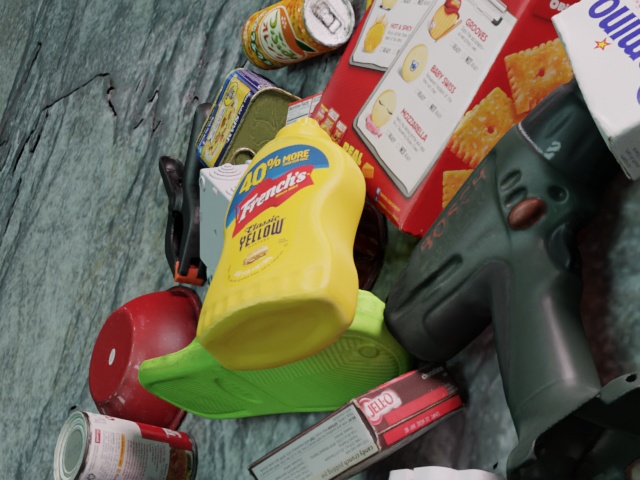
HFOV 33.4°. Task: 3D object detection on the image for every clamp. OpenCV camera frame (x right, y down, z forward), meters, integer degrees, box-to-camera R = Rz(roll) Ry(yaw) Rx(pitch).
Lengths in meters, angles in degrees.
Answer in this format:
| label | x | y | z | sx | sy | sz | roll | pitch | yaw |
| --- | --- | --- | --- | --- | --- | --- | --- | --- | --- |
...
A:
| label | x | y | z | sx | sy | sz | roll | pitch | yaw |
| --- | --- | --- | --- | --- | --- | --- | --- | --- | --- |
| clamp | -0.121 | -0.043 | 1.012 | 0.120 | 0.039 | 0.171 | 123 | 144 | -49 |

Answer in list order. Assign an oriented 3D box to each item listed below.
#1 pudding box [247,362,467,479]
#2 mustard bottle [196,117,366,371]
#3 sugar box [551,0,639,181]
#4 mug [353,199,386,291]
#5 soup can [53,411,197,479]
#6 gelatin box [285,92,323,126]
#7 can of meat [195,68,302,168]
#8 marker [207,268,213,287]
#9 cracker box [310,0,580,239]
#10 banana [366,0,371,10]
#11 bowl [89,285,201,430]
| label | x | y | z | sx | sy | sz | roll | pitch | yaw |
| --- | --- | --- | --- | --- | --- | --- | --- | --- | --- |
| pudding box | 0.023 | 0.121 | 0.657 | 0.114 | 0.089 | 0.039 | -42 | 72 | 39 |
| mustard bottle | -0.018 | -0.012 | 0.670 | 0.096 | 0.058 | 0.191 | -24 | 36 | 28 |
| sugar box | 0.204 | -0.109 | 0.496 | 0.176 | 0.048 | 0.093 | -27 | 48 | 20 |
| mug | -0.005 | 0.001 | 0.774 | 0.117 | 0.081 | 0.093 | 5 | 78 | 58 |
| soup can | -0.165 | 0.187 | 0.901 | 0.069 | 0.102 | 0.068 | -33 | 47 | 45 |
| gelatin box | -0.002 | -0.073 | 0.860 | 0.073 | 0.030 | 0.089 | -10 | 66 | 56 |
| can of meat | -0.064 | -0.094 | 0.941 | 0.102 | 0.057 | 0.084 | -63 | 30 | 11 |
| marker | -0.089 | 0.049 | 0.937 | 0.020 | 0.020 | 0.121 | -46 | 39 | 34 |
| cracker box | 0.091 | -0.121 | 0.703 | 0.214 | 0.072 | 0.164 | -61 | 34 | 14 |
| banana | 0.069 | -0.212 | 0.817 | 0.070 | 0.037 | 0.198 | 21 | 92 | 59 |
| bowl | -0.171 | 0.114 | 0.995 | 0.162 | 0.055 | 0.162 | -32 | 49 | 45 |
